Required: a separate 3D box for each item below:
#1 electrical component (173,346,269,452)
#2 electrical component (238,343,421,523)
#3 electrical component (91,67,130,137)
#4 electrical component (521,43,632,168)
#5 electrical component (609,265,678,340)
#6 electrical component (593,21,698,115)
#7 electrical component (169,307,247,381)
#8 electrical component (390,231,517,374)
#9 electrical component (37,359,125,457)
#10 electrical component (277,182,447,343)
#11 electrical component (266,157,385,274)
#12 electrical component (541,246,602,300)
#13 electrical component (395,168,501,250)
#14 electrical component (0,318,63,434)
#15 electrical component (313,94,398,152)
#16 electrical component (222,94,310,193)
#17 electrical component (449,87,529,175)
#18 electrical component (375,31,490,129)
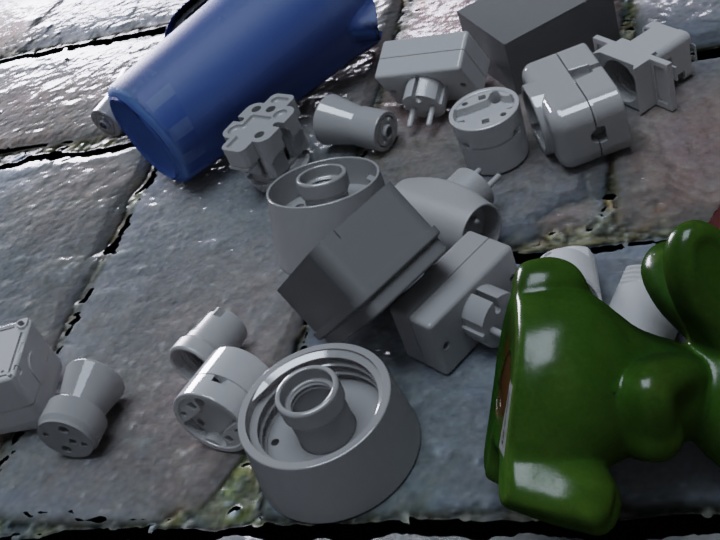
[{"bbox_3d":[-0.087,0.084,0.708,0.055,0.055,0.047,3,42,29],"label":"electrical component"},{"bbox_3d":[-0.023,0.093,0.659,0.108,0.060,0.108,-14,40,12],"label":"electrical component"},{"bbox_3d":[-0.240,-0.167,1.084,0.044,0.044,0.065,9,53,34],"label":"electrical component"},{"bbox_3d":[0.161,-0.124,0.821,0.059,0.053,0.095,-20,39,5],"label":"electrical component"},{"bbox_3d":[0.171,0.029,0.648,0.043,0.043,0.081,7,48,33],"label":"electrical component"},{"bbox_3d":[0.224,-0.161,0.841,0.064,0.042,0.081,-34,40,-15],"label":"electrical component"},{"bbox_3d":[-0.107,0.054,0.764,0.040,0.040,0.046,6,42,32],"label":"electrical component"},{"bbox_3d":[0.078,0.026,0.696,0.076,0.047,0.083,25,58,42],"label":"electrical component"},{"bbox_3d":[-0.196,0.097,0.754,0.045,0.045,0.055,-5,43,22],"label":"electrical component"},{"bbox_3d":[0.000,0.000,0.713,0.078,0.057,0.113,-42,0,-22],"label":"electrical component"},{"bbox_3d":[-0.024,-0.045,0.835,0.099,0.064,0.099,-11,27,6],"label":"electrical component"},{"bbox_3d":[0.130,0.009,0.685,0.043,0.043,0.081,-13,16,14],"label":"electrical component"},{"bbox_3d":[0.071,-0.048,0.786,0.077,0.044,0.079,23,57,42],"label":"electrical component"},{"bbox_3d":[-0.276,0.087,0.793,0.096,0.061,0.061,-15,39,11],"label":"electrical component"},{"bbox_3d":[-0.001,-0.122,0.913,0.065,0.044,0.044,17,53,33],"label":"electrical component"},{"bbox_3d":[-0.076,-0.103,0.914,0.058,0.057,0.078,13,51,37],"label":"electrical component"},{"bbox_3d":[0.102,-0.107,0.836,0.055,0.047,0.055,-14,40,12],"label":"electrical component"},{"bbox_3d":[0.058,-0.154,0.912,0.083,0.047,0.075,1,67,34],"label":"electrical component"}]
